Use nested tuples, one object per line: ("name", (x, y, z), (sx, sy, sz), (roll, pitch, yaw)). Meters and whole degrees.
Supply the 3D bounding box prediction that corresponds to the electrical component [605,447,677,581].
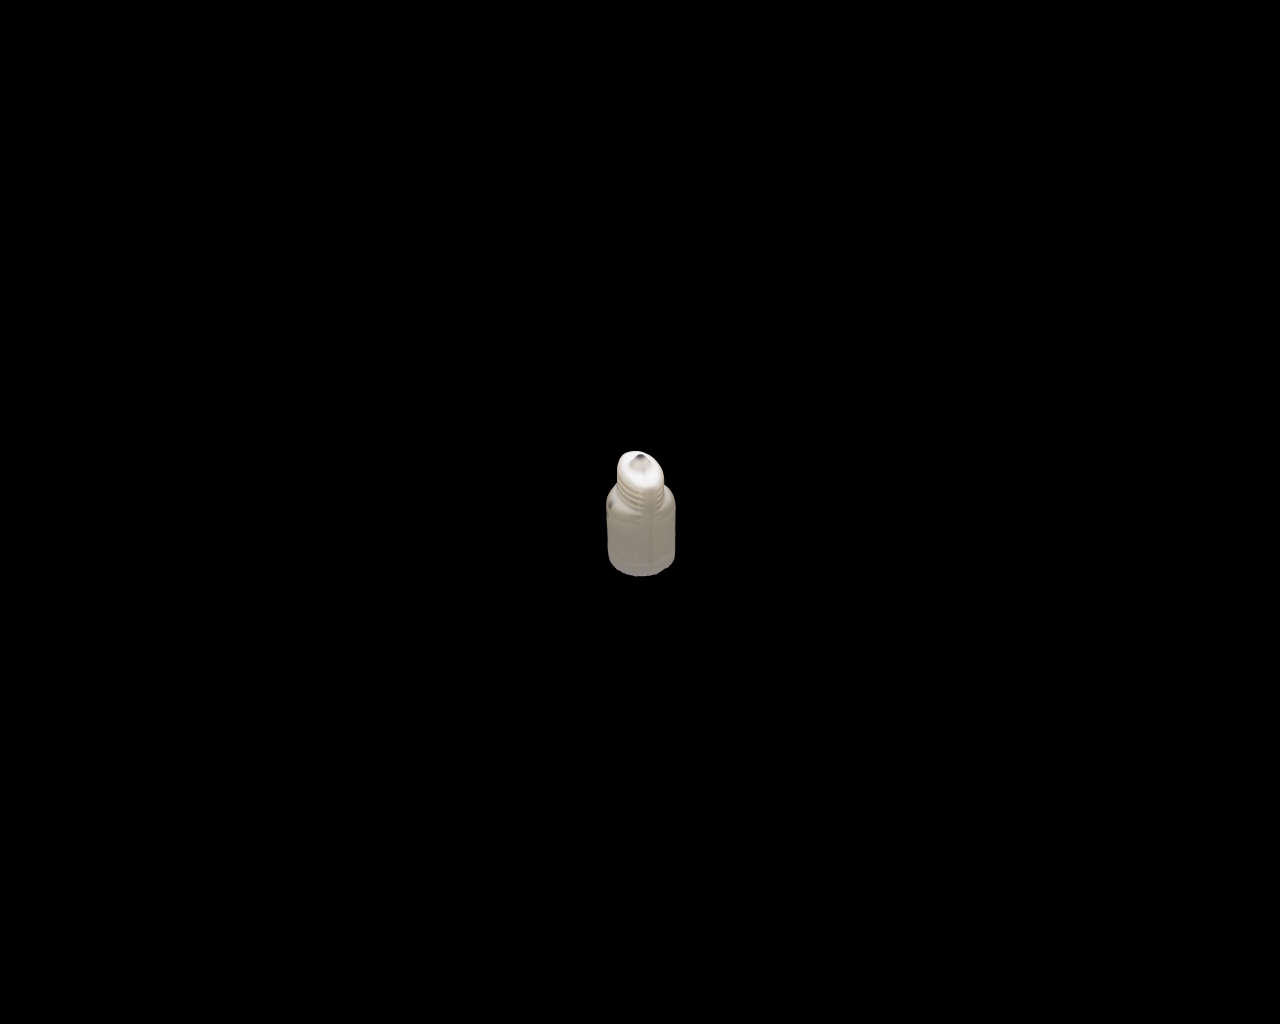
("electrical component", (0.001, -0.003, 0.650), (0.043, 0.080, 0.043), (0, 38, 0))
